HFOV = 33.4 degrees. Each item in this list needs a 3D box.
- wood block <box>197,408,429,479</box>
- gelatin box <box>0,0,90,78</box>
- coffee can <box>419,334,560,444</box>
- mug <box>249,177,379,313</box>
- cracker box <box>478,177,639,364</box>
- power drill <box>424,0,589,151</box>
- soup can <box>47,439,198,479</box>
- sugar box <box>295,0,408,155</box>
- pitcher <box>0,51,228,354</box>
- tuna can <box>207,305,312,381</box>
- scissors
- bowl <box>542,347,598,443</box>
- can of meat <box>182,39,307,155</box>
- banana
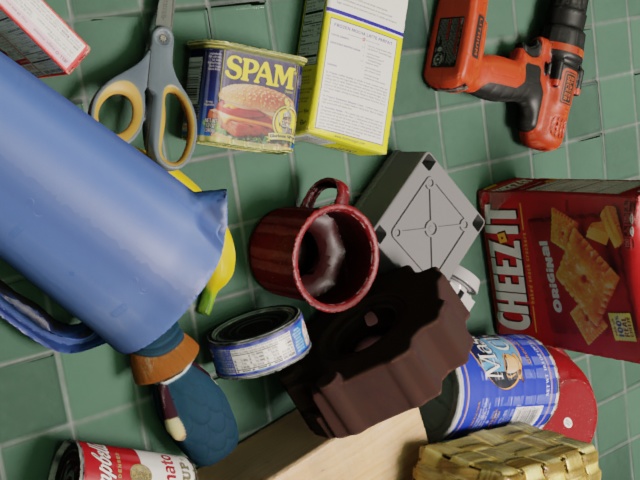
[{"bbox_3d":[-0.008,0.210,0.947,0.205,0.091,0.090,-27,109,-32],"label":"wood block"},{"bbox_3d":[-0.218,-0.157,0.773,0.089,0.073,0.030,45,67,-30],"label":"gelatin box"},{"bbox_3d":[0.151,0.144,1.052,0.140,0.103,0.103,3,92,-37],"label":"coffee can"},{"bbox_3d":[-0.006,0.001,0.937,0.093,0.082,0.117,17,84,-36],"label":"mug"},{"bbox_3d":[0.258,0.025,1.053,0.071,0.214,0.164,-16,102,-33],"label":"cracker box"},{"bbox_3d":[0.199,-0.198,1.089,0.187,0.057,0.184,13,86,-36],"label":"power drill"},{"bbox_3d":[-0.156,0.198,0.844,0.102,0.069,0.068,16,84,-31],"label":"soup can"},{"bbox_3d":[0.027,-0.172,0.972,0.093,0.048,0.176,12,83,-36],"label":"sugar box"},{"bbox_3d":[-0.200,-0.029,0.765,0.242,0.145,0.149,40,65,-23],"label":"pitcher"},{"bbox_3d":[-0.052,0.086,0.908,0.086,0.086,0.034,-24,105,-33],"label":"tuna can"},{"bbox_3d":[-0.144,-0.152,0.848,0.096,0.016,0.202,-4,81,-29],"label":"scissors"},{"bbox_3d":[0.251,0.192,1.160,0.161,0.055,0.162,-3,95,-36],"label":"bowl"},{"bbox_3d":[-0.065,-0.119,0.901,0.101,0.058,0.084,5,93,-37],"label":"can of meat"},{"bbox_3d":[-0.126,-0.024,0.874,0.069,0.037,0.197,-49,119,-20],"label":"banana"}]
